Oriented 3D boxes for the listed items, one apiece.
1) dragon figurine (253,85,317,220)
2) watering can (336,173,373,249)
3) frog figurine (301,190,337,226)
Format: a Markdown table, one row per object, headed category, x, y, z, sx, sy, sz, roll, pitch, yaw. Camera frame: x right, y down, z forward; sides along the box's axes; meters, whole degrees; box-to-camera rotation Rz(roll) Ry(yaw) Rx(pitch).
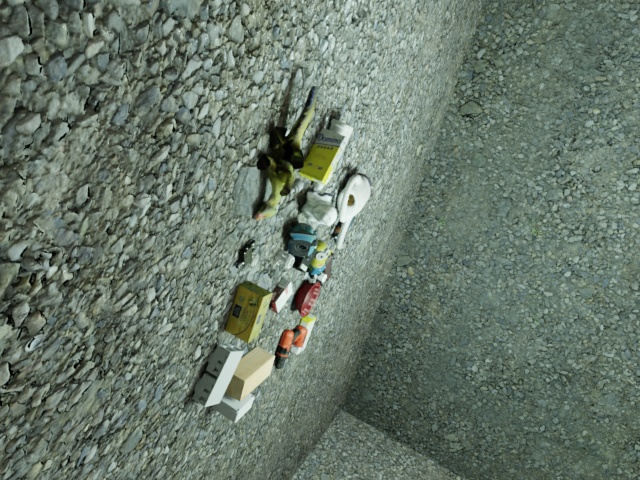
| category | x | y | z | sx | sy | sz | roll | pitch | yaw |
| --- | --- | --- | --- | --- | --- | --- | --- | --- | --- |
| dragon figurine | -0.092 | -0.239 | 1.529 | 0.412 | 0.122 | 0.242 | -63 | 179 | -4 |
| watering can | 0.133 | -0.143 | 2.204 | 0.229 | 0.104 | 0.339 | -47 | 153 | -47 |
| frog figurine | 0.006 | -0.091 | 1.817 | 0.121 | 0.163 | 0.136 | -42 | 133 | 21 |
